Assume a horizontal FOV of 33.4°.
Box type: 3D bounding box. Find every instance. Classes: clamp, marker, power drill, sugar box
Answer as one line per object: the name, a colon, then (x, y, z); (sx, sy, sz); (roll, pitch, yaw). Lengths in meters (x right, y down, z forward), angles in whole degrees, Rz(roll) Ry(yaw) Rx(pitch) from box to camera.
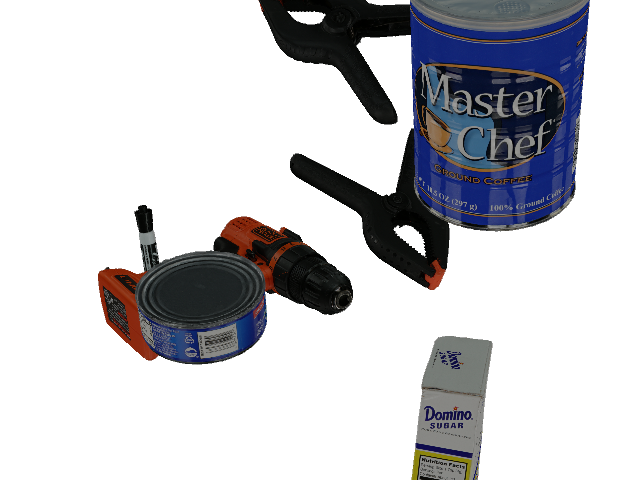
clamp: (0.068, -0.034, 1.148); (0.164, 0.210, 0.036); (-9, -36, -18)
marker: (-0.187, 0.019, 1.171); (0.020, 0.121, 0.020); (-5, 21, 2)
power drill: (-0.087, 0.043, 0.945); (0.187, 0.057, 0.185); (-18, 26, -30)
sugar box: (0.084, 0.162, 0.725); (0.048, 0.176, 0.093); (5, 17, 11)
clamp: (0.029, -0.174, 0.864); (0.172, 0.120, 0.039); (37, -23, 21)

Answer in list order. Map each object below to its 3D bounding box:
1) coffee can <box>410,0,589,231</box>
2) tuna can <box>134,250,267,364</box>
coffee can: (0.105, -0.092, 0.638); (0.103, 0.140, 0.103); (-4, 38, 3)
tuna can: (-0.078, 0.044, 0.707); (0.086, 0.034, 0.086); (-2, 33, 1)
